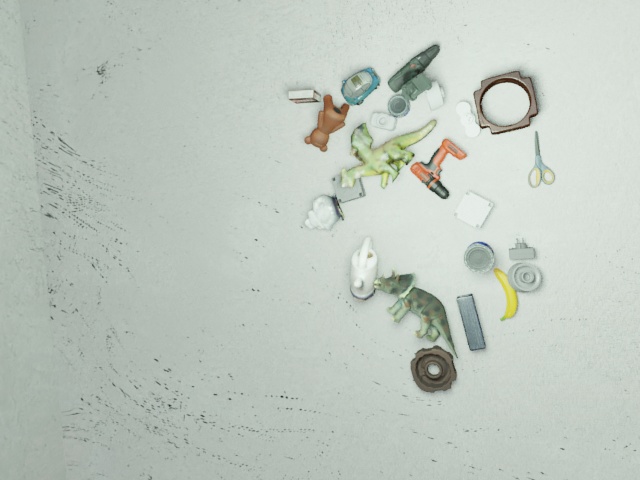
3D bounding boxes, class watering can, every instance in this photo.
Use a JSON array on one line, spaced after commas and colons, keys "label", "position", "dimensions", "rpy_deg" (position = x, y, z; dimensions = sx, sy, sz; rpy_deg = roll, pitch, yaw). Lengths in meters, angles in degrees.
[{"label": "watering can", "position": [0.156, 0.134, 1.919], "dimensions": [0.104, 0.355, 0.219], "rpy_deg": [7, 122, 11]}]

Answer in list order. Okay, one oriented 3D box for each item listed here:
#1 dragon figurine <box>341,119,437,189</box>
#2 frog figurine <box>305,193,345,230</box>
[{"label": "dragon figurine", "position": [0.227, -0.348, 1.951], "dimensions": [0.243, 0.122, 0.408], "rpy_deg": [37, 96, 1]}, {"label": "frog figurine", "position": [0.006, -0.104, 2.058], "dimensions": [0.159, 0.124, 0.136], "rpy_deg": [-23, 105, 7]}]
